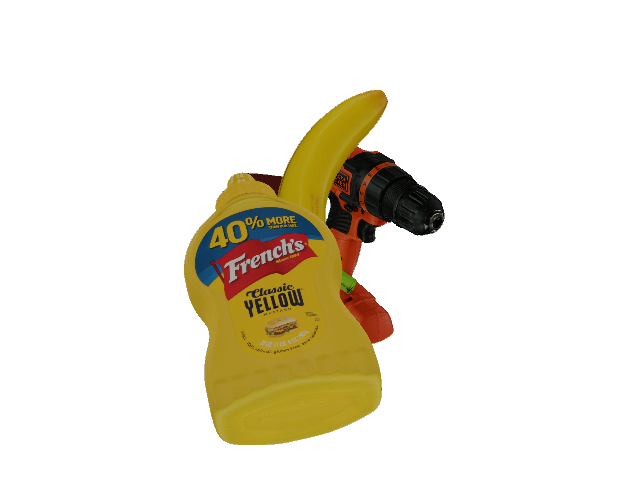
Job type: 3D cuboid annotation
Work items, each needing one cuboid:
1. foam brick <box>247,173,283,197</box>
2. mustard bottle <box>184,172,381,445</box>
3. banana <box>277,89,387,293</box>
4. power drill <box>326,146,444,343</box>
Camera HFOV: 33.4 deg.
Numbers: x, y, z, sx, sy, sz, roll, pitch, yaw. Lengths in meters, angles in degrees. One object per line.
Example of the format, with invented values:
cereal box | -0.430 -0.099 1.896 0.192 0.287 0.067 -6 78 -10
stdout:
foam brick | -0.066 -0.049 1.348 0.078 0.053 0.051 6 28 9
mustard bottle | -0.032 0.028 0.644 0.096 0.192 0.058 -13 -43 -5
banana | 0.005 -0.044 0.816 0.069 0.197 0.037 13 -34 -3
power drill | 0.046 0.005 1.050 0.057 0.188 0.185 -11 32 -33
